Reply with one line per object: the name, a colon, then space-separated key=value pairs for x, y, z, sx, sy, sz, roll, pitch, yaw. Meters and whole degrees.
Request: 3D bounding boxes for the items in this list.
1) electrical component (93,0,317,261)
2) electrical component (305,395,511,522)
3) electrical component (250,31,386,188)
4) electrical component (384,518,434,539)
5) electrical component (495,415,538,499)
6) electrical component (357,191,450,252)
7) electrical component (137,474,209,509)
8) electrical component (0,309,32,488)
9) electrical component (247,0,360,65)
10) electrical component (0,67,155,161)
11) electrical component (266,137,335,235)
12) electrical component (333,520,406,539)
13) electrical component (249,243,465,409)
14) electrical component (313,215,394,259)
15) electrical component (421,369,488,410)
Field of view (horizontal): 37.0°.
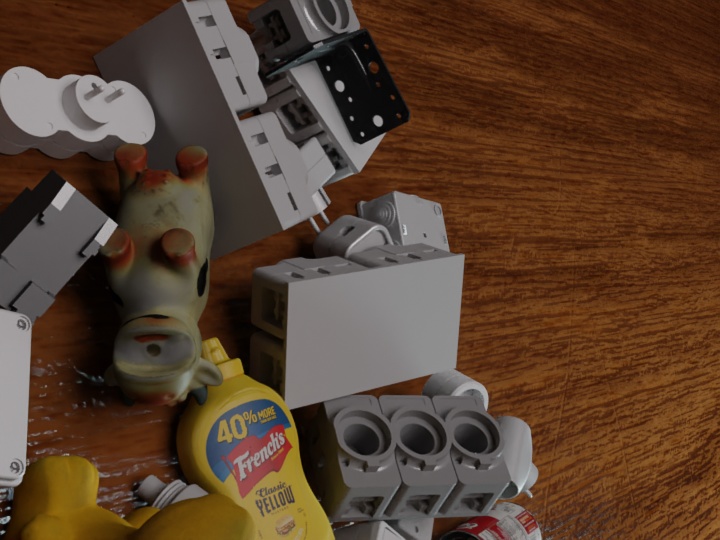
electrical component: x=-0.120 y=-0.108 z=0.857 sx=0.060 sy=0.105 sz=0.186 roll=-30 pitch=98 yaw=-55
electrical component: x=0.041 y=0.154 z=0.903 sx=0.150 sy=0.061 sz=0.089 roll=3 pitch=46 yaw=-22
electrical component: x=-0.050 y=-0.163 z=1.015 sx=0.150 sy=0.062 sz=0.089 roll=54 pitch=38 yaw=-20
electrical component: x=0.055 y=0.201 z=0.963 sx=0.047 sy=0.076 sz=0.083 roll=42 pitch=43 yaw=-33
electrical component: x=0.161 y=0.207 z=1.130 sx=0.079 sy=0.043 sz=0.077 roll=49 pitch=40 yaw=-27
electrical component: x=0.048 y=-0.028 z=1.090 sx=0.100 sy=0.048 sz=0.099 roll=10 pitch=66 yaw=-51
electrical component: x=-0.128 y=0.168 z=0.756 sx=0.062 sy=0.043 sz=0.043 roll=33 pitch=33 yaw=15
electrical component: x=-0.255 y=0.072 z=0.631 sx=0.109 sy=0.056 sz=0.108 roll=20 pitch=58 yaw=-47
electrical component: x=-0.045 y=-0.221 z=0.945 sx=0.089 sy=0.056 sz=0.050 roll=-33 pitch=101 yaw=-54
electrical component: x=-0.202 y=-0.117 z=0.780 sx=0.138 sy=0.074 sz=0.052 roll=-3 pitch=76 yaw=-54
electrical component: x=-0.052 y=-0.069 z=0.978 sx=0.076 sy=0.047 sz=0.065 roll=59 pitch=37 yaw=-15
electrical component: x=0.022 y=0.261 z=0.903 sx=0.096 sy=0.061 sz=0.061 roll=45 pitch=42 yaw=-30
electrical component: x=-0.003 y=0.042 z=0.914 sx=0.186 sy=0.060 sz=0.105 roll=-9 pitch=109 yaw=-38
electrical component: x=0.000 y=0.000 z=0.986 sx=0.054 sy=0.059 sz=0.095 roll=-40 pitch=125 yaw=-24
electrical component: x=0.083 y=0.157 z=1.029 sx=0.052 sy=0.074 sz=0.138 roll=-19 pitch=115 yaw=-29
